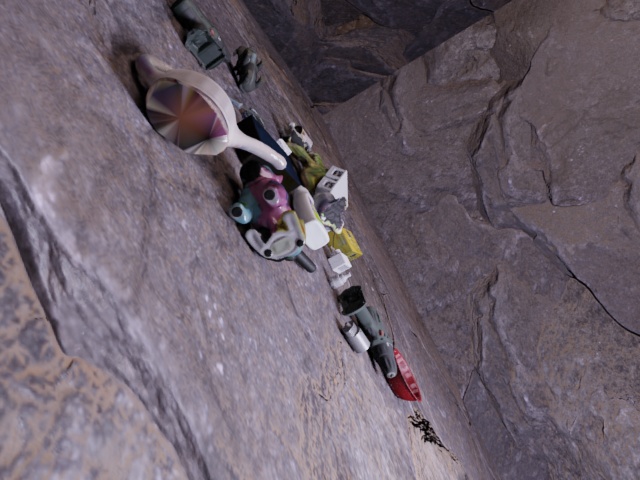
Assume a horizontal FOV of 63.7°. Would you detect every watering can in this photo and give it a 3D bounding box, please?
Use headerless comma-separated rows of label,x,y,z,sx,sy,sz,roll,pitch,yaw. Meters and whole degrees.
watering can,-0.193,-0.217,0.948,0.345,0.103,0.229,37,18,-19

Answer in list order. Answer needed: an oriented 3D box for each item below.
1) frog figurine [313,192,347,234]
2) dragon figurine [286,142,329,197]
frog figurine,0.005,-0.082,1.623,0.123,0.136,0.159,-13,9,-27
dragon figurine,-0.052,-0.250,1.825,0.244,0.120,0.414,44,21,8
